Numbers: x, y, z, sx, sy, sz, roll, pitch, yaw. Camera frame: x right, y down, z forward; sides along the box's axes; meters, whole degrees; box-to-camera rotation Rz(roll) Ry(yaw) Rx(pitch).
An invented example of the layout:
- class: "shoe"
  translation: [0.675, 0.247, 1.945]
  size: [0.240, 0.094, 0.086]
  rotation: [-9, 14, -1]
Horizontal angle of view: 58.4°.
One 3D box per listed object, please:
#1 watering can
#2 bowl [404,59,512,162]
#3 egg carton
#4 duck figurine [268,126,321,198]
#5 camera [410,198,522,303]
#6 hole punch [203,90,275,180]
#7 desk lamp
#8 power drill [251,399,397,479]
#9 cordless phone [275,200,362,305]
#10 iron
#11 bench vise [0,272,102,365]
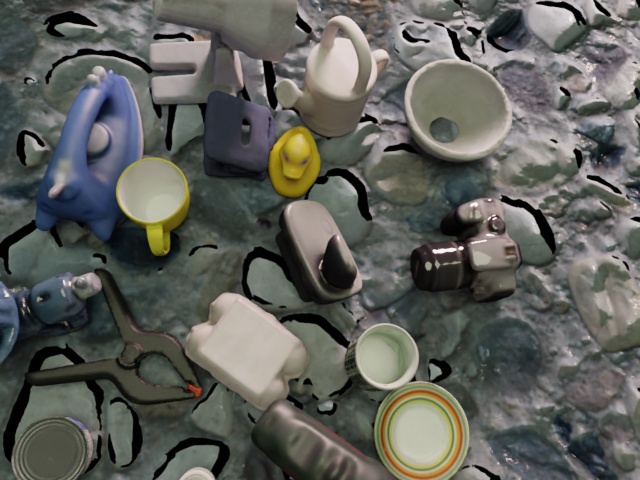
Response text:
- class: "watering can"
  translation: [0.023, -0.226, 0.800]
  size: [0.101, 0.194, 0.173]
  rotation: [38, 72, 4]
- class: "bowl"
  translation: [0.201, -0.186, 0.878]
  size: [0.167, 0.074, 0.167]
  rotation: [2, 73, -8]
- class: "egg carton"
  translation: [-0.092, 0.142, 0.740]
  size: [0.150, 0.069, 0.107]
  rotation: [35, 72, 3]
- class: "duck figurine"
  translation: [-0.034, -0.122, 0.818]
  size: [0.077, 0.086, 0.104]
  rotation: [12, 72, -5]
- class: "camera"
  translation: [0.200, 0.016, 0.805]
  size: [0.137, 0.100, 0.143]
  rotation: [-5, 75, -10]
- class: "hole punch"
  translation: [-0.114, -0.148, 0.811]
  size: [0.101, 0.091, 0.108]
  rotation: [3, 73, -7]
- class: "desk lamp"
  translation: [-0.140, -0.279, 0.781]
  size: [0.203, 0.213, 0.118]
  rotation: [-6, 75, -10]
- class: "power drill"
  translation: [0.024, 0.267, 0.648]
  size: [0.229, 0.208, 0.076]
  rotation: [35, 72, 3]
- class: "cordless phone"
  translation: [0.007, 0.003, 0.735]
  size: [0.094, 0.185, 0.147]
  rotation: [-26, 79, -14]
- class: "iron"
  translation: [-0.302, -0.138, 0.753]
  size: [0.118, 0.141, 0.258]
  rotation: [9, 73, -6]
- class: "bench vise"
  translation: [-0.367, 0.070, 0.641]
  size: [0.208, 0.219, 0.121]
  rotation: [-39, 82, -17]
